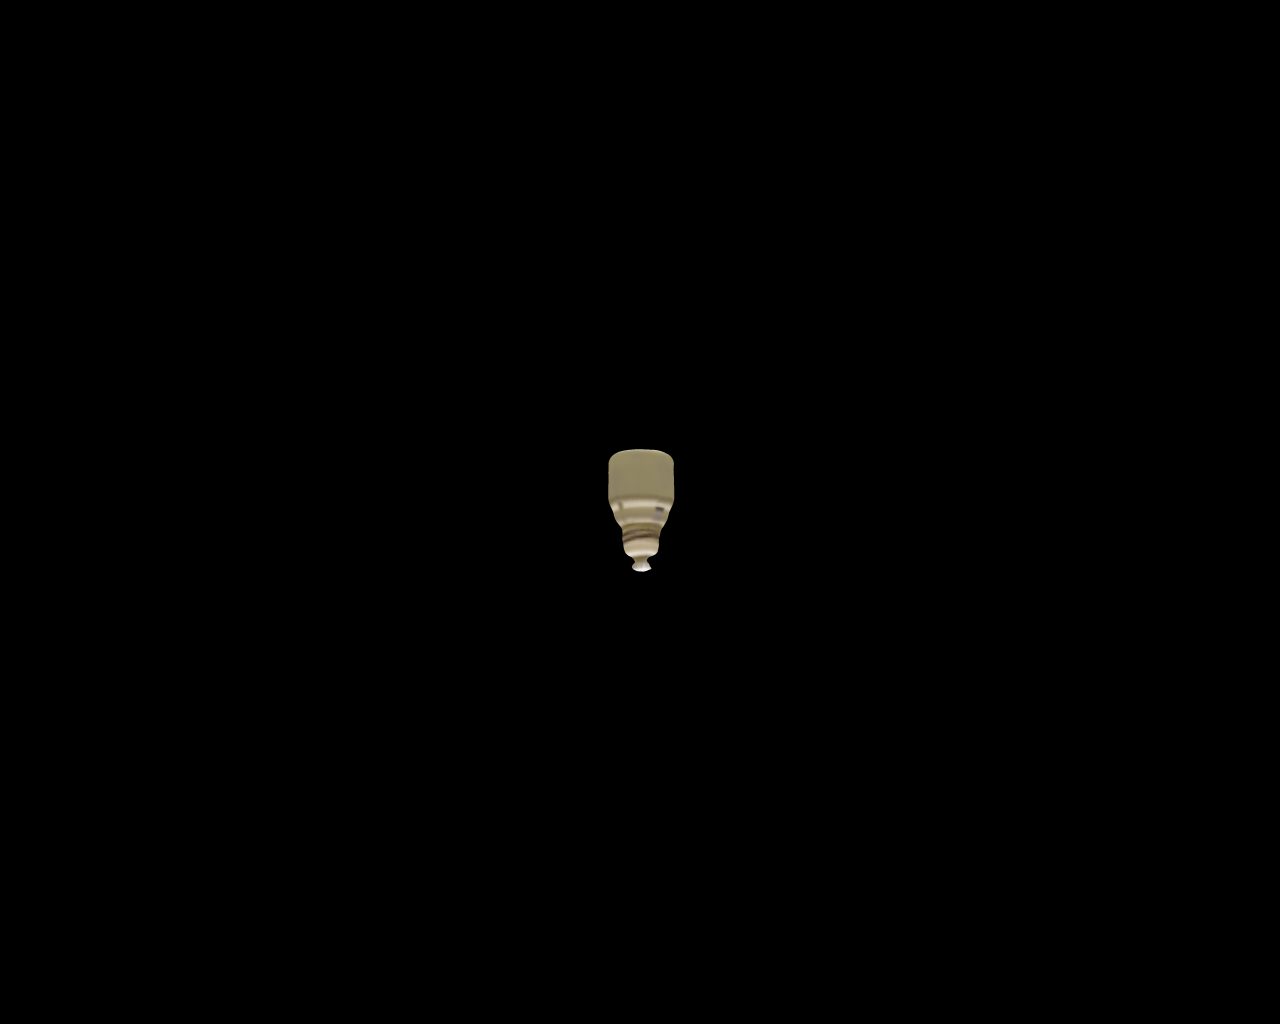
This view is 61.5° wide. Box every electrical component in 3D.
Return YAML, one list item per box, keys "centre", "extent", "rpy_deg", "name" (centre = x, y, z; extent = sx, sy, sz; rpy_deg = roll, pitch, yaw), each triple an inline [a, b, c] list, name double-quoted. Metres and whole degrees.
- centre: [0.001, -0.003, 0.650]
  extent: [0.040, 0.078, 0.040]
  rpy_deg: [0, -12, 0]
  name: "electrical component"
